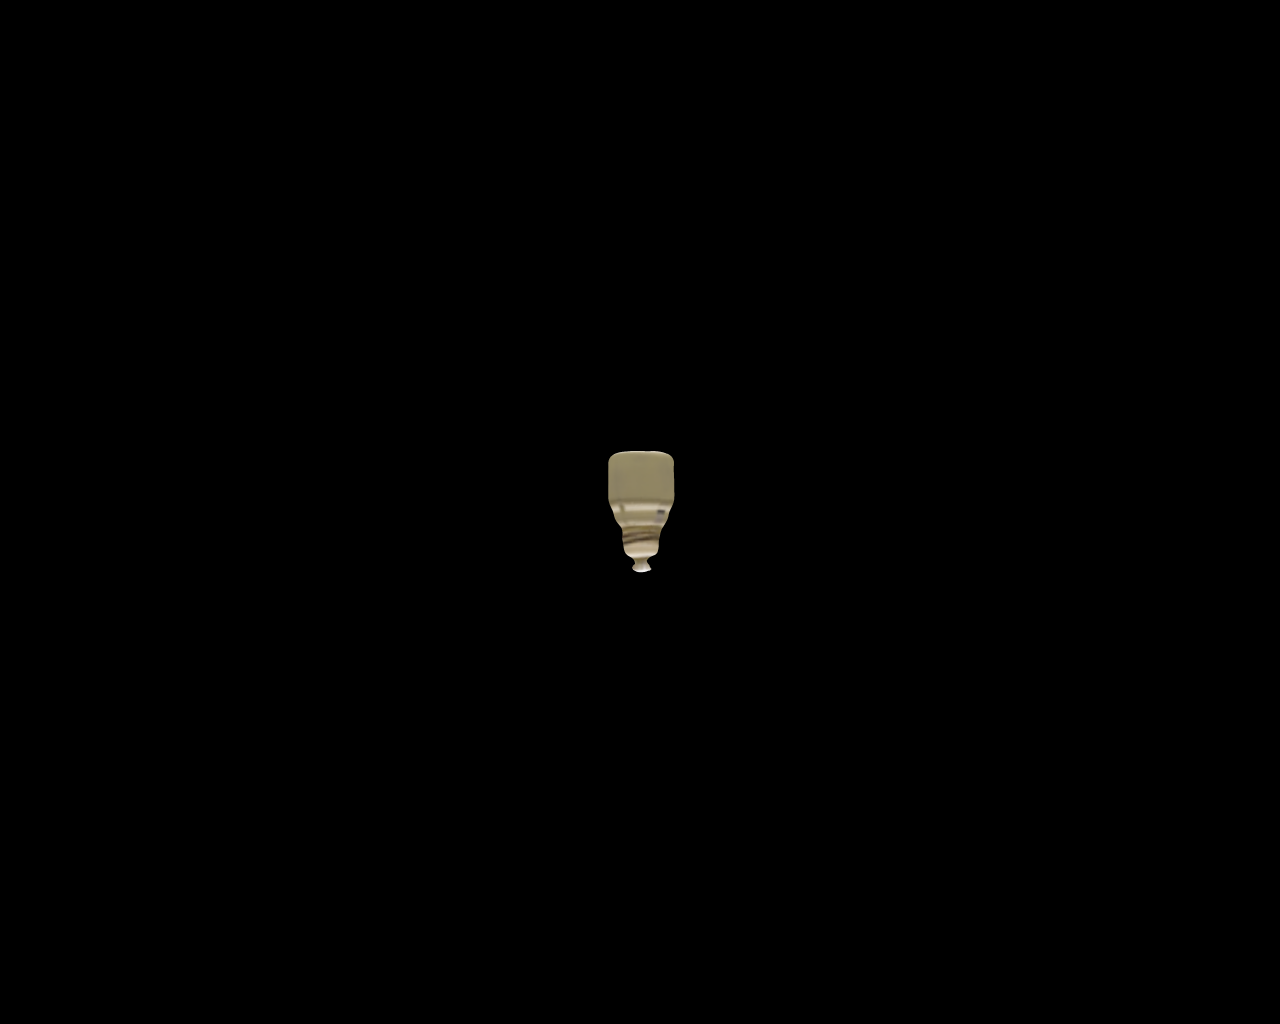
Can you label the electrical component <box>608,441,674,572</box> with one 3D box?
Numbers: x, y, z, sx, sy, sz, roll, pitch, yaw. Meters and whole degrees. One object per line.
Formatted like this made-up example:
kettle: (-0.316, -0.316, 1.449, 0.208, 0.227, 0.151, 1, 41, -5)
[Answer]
electrical component: (0.001, -0.003, 0.650, 0.040, 0.078, 0.040, 0, -5, 0)
